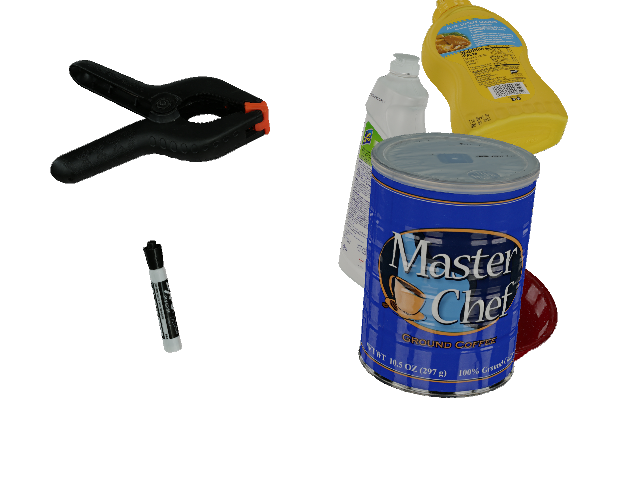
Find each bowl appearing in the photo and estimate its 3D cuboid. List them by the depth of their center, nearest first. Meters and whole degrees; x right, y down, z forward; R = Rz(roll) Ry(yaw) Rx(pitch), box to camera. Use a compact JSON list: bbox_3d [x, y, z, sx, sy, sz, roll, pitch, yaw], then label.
[{"bbox_3d":[0.139,0.073,1.015,0.162,0.055,0.162,7,35,-5],"label":"bowl"}]

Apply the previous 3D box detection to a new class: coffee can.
[{"bbox_3d":[0.079,0.013,0.674,0.103,0.140,0.103,2,22,-1],"label":"coffee can"}]

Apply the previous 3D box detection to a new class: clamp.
[{"bbox_3d":[-0.128,-0.103,0.846,0.171,0.120,0.039,-6,-30,-6],"label":"clamp"}]

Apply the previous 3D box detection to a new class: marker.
[{"bbox_3d":[-0.165,0.058,1.115,0.020,0.121,0.020,-8,17,2],"label":"marker"}]

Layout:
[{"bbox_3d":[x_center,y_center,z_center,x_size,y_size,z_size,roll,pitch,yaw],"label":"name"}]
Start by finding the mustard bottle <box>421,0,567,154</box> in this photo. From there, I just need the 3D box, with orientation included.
[{"bbox_3d":[0.144,-0.159,0.970,0.096,0.192,0.058,-11,-37,-11],"label":"mustard bottle"}]

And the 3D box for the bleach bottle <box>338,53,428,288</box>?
[{"bbox_3d":[0.078,-0.073,1.155,0.068,0.251,0.103,-4,23,-30],"label":"bleach bottle"}]
